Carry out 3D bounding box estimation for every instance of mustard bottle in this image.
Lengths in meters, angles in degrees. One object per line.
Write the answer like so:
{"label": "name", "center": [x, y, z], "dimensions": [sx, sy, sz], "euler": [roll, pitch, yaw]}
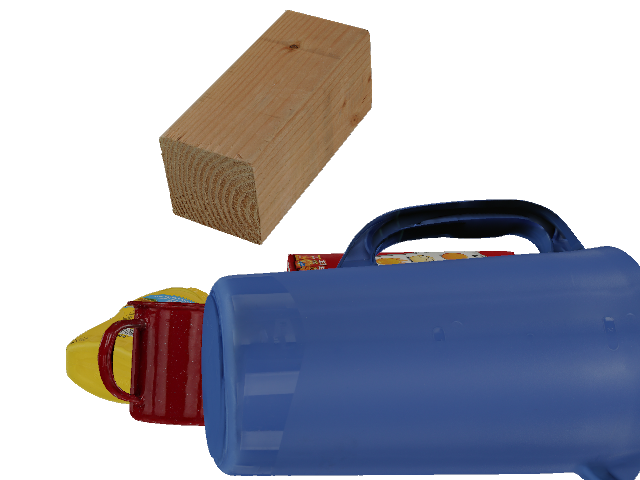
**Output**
{"label": "mustard bottle", "center": [-0.153, 0.089, 1.018], "dimensions": [0.096, 0.058, 0.191], "euler": [10, 21, 18]}

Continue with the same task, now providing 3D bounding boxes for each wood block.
{"label": "wood block", "center": [-0.041, -0.104, 0.929], "dimensions": [0.091, 0.090, 0.205], "euler": [19, 49, 22]}

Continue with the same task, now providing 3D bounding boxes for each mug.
{"label": "mug", "center": [-0.099, 0.084, 0.737], "dimensions": [0.117, 0.081, 0.093], "euler": [7, -7, -41]}

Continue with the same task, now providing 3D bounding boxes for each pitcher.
{"label": "pitcher", "center": [0.057, 0.062, 0.606], "dimensions": [0.242, 0.145, 0.149], "euler": [0, 17, -12]}

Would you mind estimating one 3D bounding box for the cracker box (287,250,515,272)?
{"label": "cracker box", "center": [0.082, 0.066, 0.914], "dimensions": [0.213, 0.072, 0.164], "euler": [0, 18, -6]}
